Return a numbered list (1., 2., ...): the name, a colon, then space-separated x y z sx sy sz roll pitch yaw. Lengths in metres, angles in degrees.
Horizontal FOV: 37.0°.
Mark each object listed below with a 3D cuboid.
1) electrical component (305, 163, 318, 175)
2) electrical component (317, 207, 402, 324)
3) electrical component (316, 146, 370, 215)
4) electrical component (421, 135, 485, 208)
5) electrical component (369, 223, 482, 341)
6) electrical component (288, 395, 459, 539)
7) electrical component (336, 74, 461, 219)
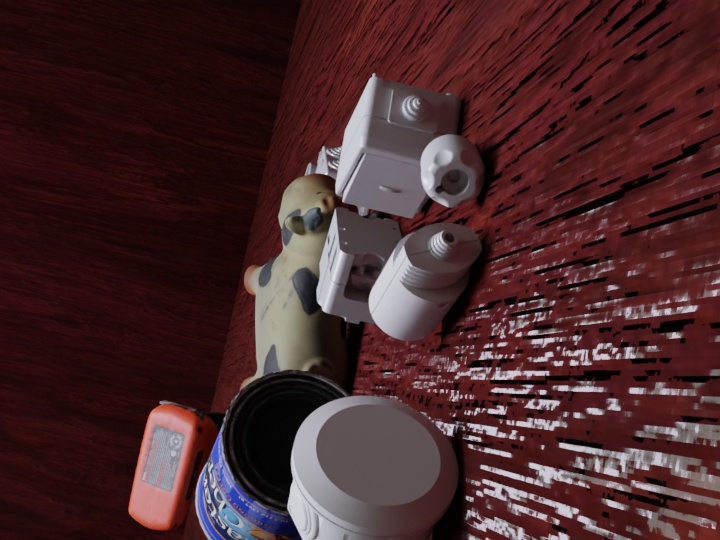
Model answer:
1. electrical component: -0.035 -0.088 1.128 0.040 0.046 0.040 -167 90 -81
2. electrical component: 0.000 0.000 0.780 0.089 0.050 0.055 -98 23 -66
3. electrical component: -0.022 -0.061 1.002 0.099 0.048 0.099 -101 25 -67
4. electrical component: 0.051 -0.061 0.608 0.061 0.035 0.035 -91 16 -64
5. electrical component: 0.036 0.002 0.583 0.081 0.043 0.043 118 162 -58
6. electrical component: 0.004 0.105 0.525 0.080 0.080 0.051 -88 9 -49
7. electrical component: 0.025 -0.080 0.704 0.096 0.062 0.061 125 156 -67
